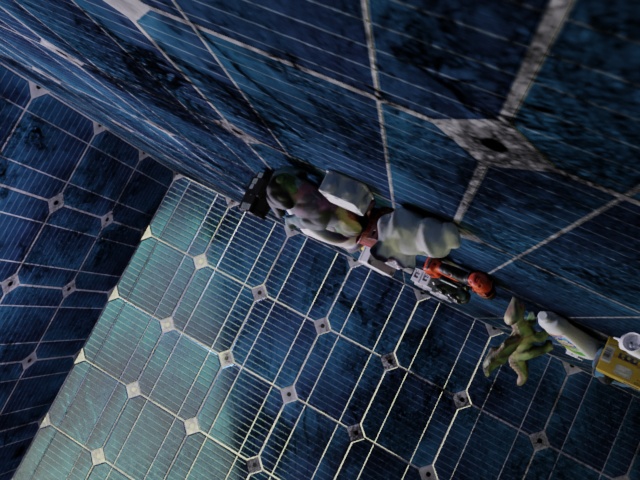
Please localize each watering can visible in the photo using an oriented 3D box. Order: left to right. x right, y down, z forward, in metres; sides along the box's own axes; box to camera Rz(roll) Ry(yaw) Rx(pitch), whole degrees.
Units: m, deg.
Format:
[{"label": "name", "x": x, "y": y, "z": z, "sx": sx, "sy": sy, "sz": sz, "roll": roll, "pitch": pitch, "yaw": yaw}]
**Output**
[{"label": "watering can", "x": 0.004, "y": -0.070, "z": 1.386, "sx": 0.223, "sy": 0.103, "sz": 0.354, "roll": 20, "pitch": -162, "yaw": -24}]

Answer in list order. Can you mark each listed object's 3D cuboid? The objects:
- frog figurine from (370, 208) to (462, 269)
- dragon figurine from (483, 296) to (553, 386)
[{"label": "frog figurine", "x": 0.192, "y": -0.015, "z": 1.000, "sx": 0.136, "sy": 0.126, "sz": 0.157, "roll": 37, "pitch": 136, "yaw": -19}, {"label": "dragon figurine", "x": 0.584, "y": 0.340, "z": 1.572, "sx": 0.244, "sy": 0.402, "sz": 0.124, "roll": -13, "pitch": -148, "yaw": -24}]
